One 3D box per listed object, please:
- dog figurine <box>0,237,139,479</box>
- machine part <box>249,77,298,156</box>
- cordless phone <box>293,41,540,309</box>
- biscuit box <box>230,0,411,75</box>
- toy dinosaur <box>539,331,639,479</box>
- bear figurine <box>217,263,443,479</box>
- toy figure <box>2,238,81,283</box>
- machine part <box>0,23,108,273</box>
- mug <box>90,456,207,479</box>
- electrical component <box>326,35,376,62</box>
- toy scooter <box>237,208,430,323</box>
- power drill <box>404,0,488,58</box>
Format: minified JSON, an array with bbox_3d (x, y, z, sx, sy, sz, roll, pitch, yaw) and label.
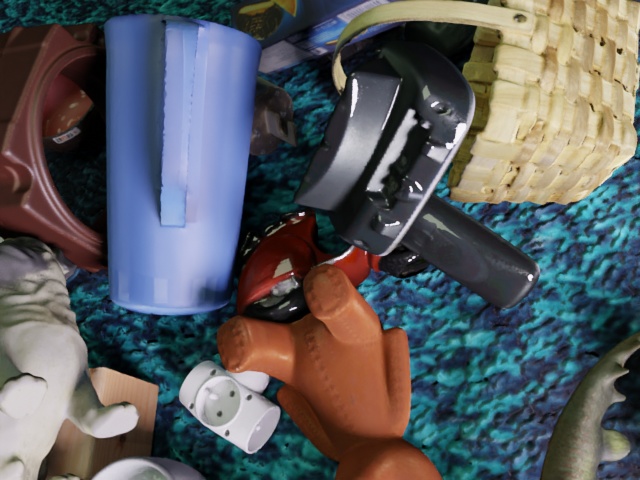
[{"bbox_3d":[-0.244,0.103,0.403,0.172,0.121,0.191,-40,47,-9],"label":"dog figurine"},{"bbox_3d":[-0.114,-0.159,0.590,0.243,0.079,0.079,32,78,26],"label":"machine part"},{"bbox_3d":[0.088,-0.036,0.379,0.184,0.146,0.089,34,36,9],"label":"cordless phone"},{"bbox_3d":[-0.002,-0.221,0.520,0.203,0.059,0.062,-6,85,42],"label":"biscuit box"},{"bbox_3d":[0.147,0.283,0.292,0.199,0.105,0.471,-1,75,9],"label":"toy dinosaur"},{"bbox_3d":[0.020,0.136,0.384,0.120,0.131,0.196,-30,54,17],"label":"bear figurine"},{"bbox_3d":[-0.317,-0.011,0.595,0.064,0.057,0.155,-41,59,-17],"label":"toy figure"},{"bbox_3d":[-0.227,-0.084,0.517,0.087,0.201,0.201,-2,65,22],"label":"machine part"},{"bbox_3d":[-0.107,0.211,0.397,0.110,0.107,0.081,36,82,22],"label":"mug"},{"bbox_3d":[0.022,-0.268,0.611,0.134,0.058,0.115,-29,59,2],"label":"electrical component"},{"bbox_3d":[-0.001,-0.001,0.483,0.184,0.075,0.135,-26,61,1],"label":"toy scooter"},{"bbox_3d":[0.138,-0.314,0.532,0.232,0.207,0.086,-51,28,-2],"label":"power drill"}]
